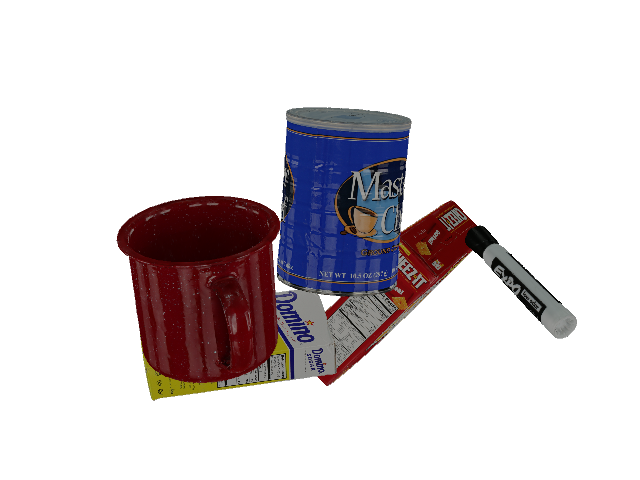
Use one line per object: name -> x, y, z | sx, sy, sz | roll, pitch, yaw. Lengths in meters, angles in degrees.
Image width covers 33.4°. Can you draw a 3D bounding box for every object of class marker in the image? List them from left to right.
marker -> 0.135, 0.025, 0.737 | 0.020, 0.020, 0.121 | 0, 31, -27

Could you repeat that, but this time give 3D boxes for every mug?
mug -> -0.062, 0.034, 0.613 | 0.093, 0.081, 0.117 | -14, 28, -21

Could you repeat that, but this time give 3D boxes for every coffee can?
coffee can -> 0.018, -0.035, 0.886 | 0.103, 0.140, 0.103 | 4, 13, -1

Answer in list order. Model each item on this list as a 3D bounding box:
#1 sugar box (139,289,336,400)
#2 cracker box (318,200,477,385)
sugar box -> -0.080, 0.095, 1.010 | 0.176, 0.048, 0.093 | -10, 35, -9
cracker box -> 0.081, 0.060, 1.270 | 0.214, 0.072, 0.164 | -48, -9, 32
